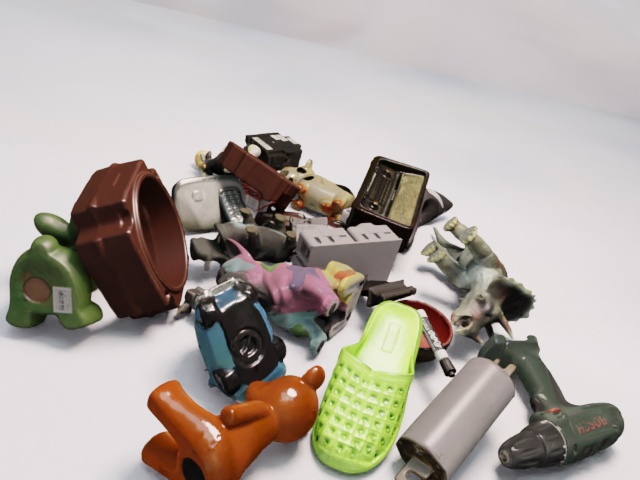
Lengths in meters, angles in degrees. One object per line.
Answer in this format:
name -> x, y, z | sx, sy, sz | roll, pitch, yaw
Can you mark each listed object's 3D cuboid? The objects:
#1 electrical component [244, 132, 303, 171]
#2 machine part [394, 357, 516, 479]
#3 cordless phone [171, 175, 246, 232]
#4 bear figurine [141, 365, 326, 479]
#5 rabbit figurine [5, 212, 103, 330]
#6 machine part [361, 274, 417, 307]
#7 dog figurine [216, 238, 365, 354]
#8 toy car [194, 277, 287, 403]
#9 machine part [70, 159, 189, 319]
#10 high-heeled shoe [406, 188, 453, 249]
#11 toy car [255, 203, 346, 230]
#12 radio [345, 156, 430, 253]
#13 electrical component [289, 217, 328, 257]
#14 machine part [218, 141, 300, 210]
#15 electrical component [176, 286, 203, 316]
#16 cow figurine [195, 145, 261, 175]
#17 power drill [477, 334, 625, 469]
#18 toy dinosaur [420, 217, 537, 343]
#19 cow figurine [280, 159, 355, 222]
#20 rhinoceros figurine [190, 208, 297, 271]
electrical component -> -0.113, -0.227, 1.379 | 0.134, 0.058, 0.115 | -12, 42, -38
machine part -> 0.181, 0.234, 0.708 | 0.079, 0.079, 0.243 | 35, 54, 29
cordless phone -> -0.194, -0.033, 1.022 | 0.146, 0.088, 0.184 | -10, 56, -36
bear figurine -> -0.091, 0.206, 0.634 | 0.132, 0.120, 0.196 | 27, 31, 25
rabbit figurine -> -0.367, 0.035, 0.778 | 0.121, 0.159, 0.170 | -6, 12, 4
machine part -> 0.097, 0.087, 0.922 | 0.084, 0.039, 0.139 | -19, 10, -24
dog figurine -> -0.059, 0.070, 0.868 | 0.219, 0.108, 0.191 | 28, 30, 18
toy car -> -0.125, 0.137, 0.736 | 0.109, 0.161, 0.103 | -29, 7, -40
machine part -> -0.269, -0.002, 0.797 | 0.087, 0.201, 0.201 | -13, 33, 2
high-heeled shoe -> 0.243, -0.044, 1.224 | 0.249, 0.086, 0.145 | -9, 42, -28
toy car -> -0.033, -0.029, 1.102 | 0.202, 0.053, 0.089 | 17, 34, 0
radio -> 0.143, -0.082, 1.120 | 0.131, 0.073, 0.230 | 21, 39, 5
electrical component -> -0.002, -0.003, 1.032 | 0.119, 0.047, 0.075 | 4, 74, -2
machine part -> -0.124, -0.130, 1.075 | 0.179, 0.056, 0.179 | 35, 5, -3
electrical component -> -0.170, 0.110, 0.828 | 0.102, 0.045, 0.078 | 27, 4, 14
cow figurine -> -0.218, -0.168, 1.210 | 0.168, 0.068, 0.098 | 1, 25, 17
power drill -> 0.321, 0.236, 0.806 | 0.232, 0.085, 0.207 | 2, 29, -20
toy dinosaur -> 0.302, 0.061, 1.041 | 0.192, 0.131, 0.405 | 50, 17, -3
cow figurine -> -0.010, -0.116, 1.221 | 0.195, 0.085, 0.127 | 25, 38, 21
rhinoceros figurine -> -0.132, 0.007, 0.939 | 0.190, 0.112, 0.073 | 0, 40, -33
